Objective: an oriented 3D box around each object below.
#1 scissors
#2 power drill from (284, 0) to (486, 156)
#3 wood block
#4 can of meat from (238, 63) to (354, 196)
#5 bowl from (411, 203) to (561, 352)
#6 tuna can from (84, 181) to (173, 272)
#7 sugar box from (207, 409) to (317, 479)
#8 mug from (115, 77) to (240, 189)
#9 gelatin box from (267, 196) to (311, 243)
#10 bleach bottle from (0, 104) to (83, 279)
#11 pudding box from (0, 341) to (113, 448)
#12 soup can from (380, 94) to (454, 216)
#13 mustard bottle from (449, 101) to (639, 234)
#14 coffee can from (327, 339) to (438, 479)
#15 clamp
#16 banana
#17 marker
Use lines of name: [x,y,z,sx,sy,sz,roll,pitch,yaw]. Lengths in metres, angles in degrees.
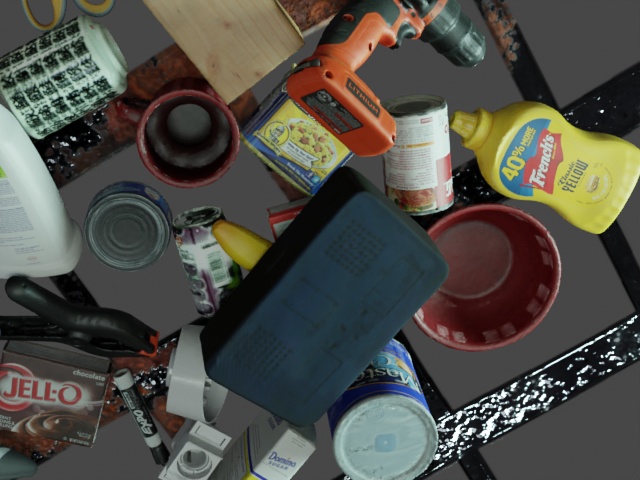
scissors: [-0.225,-0.284,0.952,0.096,0.016,0.202,6,111,-9]
power drill: [0.061,-0.169,0.952,0.184,0.057,0.187,38,60,-24]
wood block: [-0.112,-0.235,0.941,0.090,0.091,0.206,-36,110,9]
can of meat: [-0.015,-0.103,1.020,0.102,0.057,0.084,40,105,-17]
bowl: [0.160,0.030,1.089,0.162,0.055,0.162,-2,111,-5]
tuna can: [-0.189,-0.013,1.051,0.086,0.034,0.086,-1,112,-4]
sugar box: [-0.073,0.248,1.132,0.048,0.093,0.176,37,104,-18]
mug: [-0.133,-0.108,0.993,0.117,0.081,0.093,16,109,-11]
gelatin box: [-0.007,0.001,1.076,0.073,0.030,0.089,-16,114,0]
bleach bottle: [-0.290,-0.068,0.946,0.102,0.068,0.251,-4,139,2]
pudding box: [-0.279,0.158,1.106,0.113,0.039,0.090,13,109,-10]
soup can: [0.092,-0.083,1.032,0.068,0.068,0.102,-8,111,-3]
mustard bottle: [0.214,-0.083,1.049,0.191,0.058,0.096,22,108,-13]
coffee can: [0.057,0.170,1.088,0.102,0.140,0.103,-2,111,-5]
clamp: [-0.250,0.089,1.072,0.171,0.039,0.120,24,151,-25]
banana: [-0.011,0.020,1.044,0.197,0.037,0.070,5,109,-11]
marker: [-0.188,0.191,1.139,0.020,0.020,0.121,-20,111,3]
